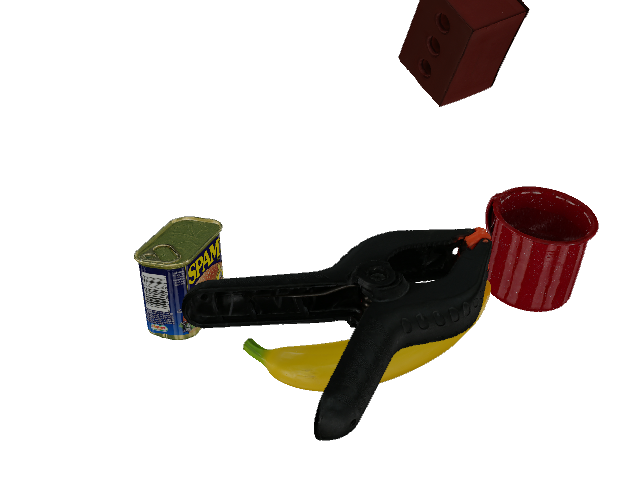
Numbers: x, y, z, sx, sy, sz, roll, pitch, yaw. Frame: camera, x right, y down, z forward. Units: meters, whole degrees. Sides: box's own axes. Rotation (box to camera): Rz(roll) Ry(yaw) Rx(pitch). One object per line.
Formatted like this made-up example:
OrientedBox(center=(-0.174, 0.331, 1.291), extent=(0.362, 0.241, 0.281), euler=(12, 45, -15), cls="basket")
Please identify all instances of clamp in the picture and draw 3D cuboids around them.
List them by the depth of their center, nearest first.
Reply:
OrientedBox(center=(0.029, 0.038, 0.538), extent=(0.171, 0.039, 0.120), euler=(-18, 45, -24), cls="clamp")

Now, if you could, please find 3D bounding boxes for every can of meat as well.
OrientedBox(center=(-0.133, 0.036, 1.034), extent=(0.057, 0.084, 0.102), euler=(7, 28, 19), cls="can of meat")

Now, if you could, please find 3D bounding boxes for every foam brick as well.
OrientedBox(center=(0.096, -0.140, 0.727), extent=(0.051, 0.053, 0.078), euler=(-26, -25, -27), cls="foam brick")

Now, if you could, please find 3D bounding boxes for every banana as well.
OrientedBox(center=(0.044, 0.074, 0.798), extent=(0.197, 0.070, 0.037), euler=(-13, -36, -9), cls="banana")

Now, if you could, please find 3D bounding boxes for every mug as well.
OrientedBox(center=(0.187, 0.003, 0.965), extent=(0.093, 0.081, 0.117), euler=(-14, 40, -28), cls="mug")
